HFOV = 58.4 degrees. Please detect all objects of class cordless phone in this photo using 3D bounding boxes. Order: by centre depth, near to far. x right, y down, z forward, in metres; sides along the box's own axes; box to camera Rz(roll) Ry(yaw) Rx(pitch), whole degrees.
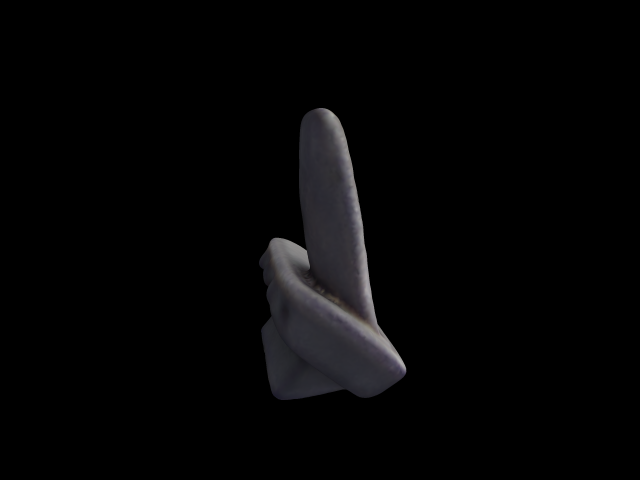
[{"bbox_3d":[0.004,0.001,0.400,0.094,0.185,0.147,-4,15,-14],"label":"cordless phone"}]
